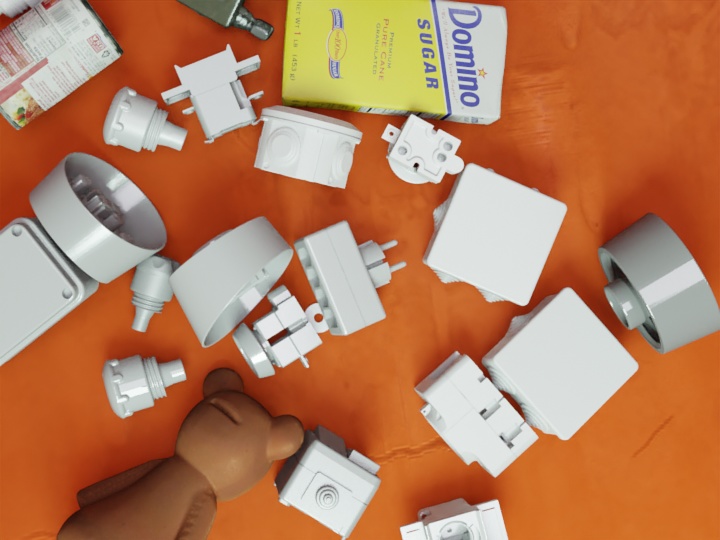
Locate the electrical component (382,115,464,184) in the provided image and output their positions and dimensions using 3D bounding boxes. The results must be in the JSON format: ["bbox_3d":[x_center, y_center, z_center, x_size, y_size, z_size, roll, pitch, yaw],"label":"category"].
[{"bbox_3d":[0.048,-0.094,0.860,0.066,0.055,0.048,28,88,-5],"label":"electrical component"}]

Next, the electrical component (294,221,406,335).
[{"bbox_3d":[0.000,0.000,0.862,0.076,0.047,0.083,-23,93,-14],"label":"electrical component"}]

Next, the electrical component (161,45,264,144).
[{"bbox_3d":[-0.113,-0.138,0.852,0.081,0.042,0.063,-22,94,-4],"label":"electrical component"}]

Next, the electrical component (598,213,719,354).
[{"bbox_3d":[0.231,0.016,0.856,0.060,0.108,0.108,-30,93,2],"label":"electrical component"}]

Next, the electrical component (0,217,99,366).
[{"bbox_3d":[-0.268,0.019,0.821,0.113,0.057,0.078,-38,94,7],"label":"electrical component"}]

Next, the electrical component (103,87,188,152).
[{"bbox_3d":[-0.168,-0.113,0.846,0.062,0.048,0.048,20,89,-12],"label":"electrical component"}]

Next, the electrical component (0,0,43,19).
[{"bbox_3d":[-0.258,-0.222,0.838,0.078,0.040,0.040,-41,94,-3],"label":"electrical component"}]

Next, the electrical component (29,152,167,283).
[{"bbox_3d":[-0.200,-0.040,0.819,0.064,0.099,0.099,-38,94,2],"label":"electrical component"}]

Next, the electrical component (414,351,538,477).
[{"bbox_3d":[0.090,0.118,0.869,0.056,0.050,0.089,-41,94,-5],"label":"electrical component"}]

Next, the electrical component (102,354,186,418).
[{"bbox_3d":[-0.169,0.087,0.848,0.062,0.048,0.048,-16,92,-12],"label":"electrical component"}]

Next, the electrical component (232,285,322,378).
[{"bbox_3d":[-0.068,0.054,0.857,0.055,0.048,0.066,-32,93,-12],"label":"electrical component"}]

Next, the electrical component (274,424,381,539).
[{"bbox_3d":[-0.024,0.162,0.836,0.062,0.096,0.061,33,84,-5],"label":"electrical component"}]

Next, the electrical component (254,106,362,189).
[{"bbox_3d":[-0.042,-0.096,0.841,0.080,0.080,0.051,13,95,-5],"label":"electrical component"}]

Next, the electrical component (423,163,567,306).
[{"bbox_3d":[0.106,-0.028,0.870,0.100,0.048,0.099,23,89,-5],"label":"electrical component"}]

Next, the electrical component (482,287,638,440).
[{"bbox_3d":[0.159,0.076,0.871,0.100,0.048,0.099,-42,92,-12],"label":"electrical component"}]

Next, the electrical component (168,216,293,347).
[{"bbox_3d":[-0.097,0.006,0.829,0.099,0.099,0.064,-34,87,-4],"label":"electrical component"}]

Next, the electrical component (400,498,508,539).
[{"bbox_3d":[0.074,0.212,0.862,0.081,0.064,0.042,-14,90,-5],"label":"electrical component"}]

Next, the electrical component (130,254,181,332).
[{"bbox_3d":[-0.166,0.019,0.852,0.035,0.035,0.061,19,92,-5],"label":"electrical component"}]
